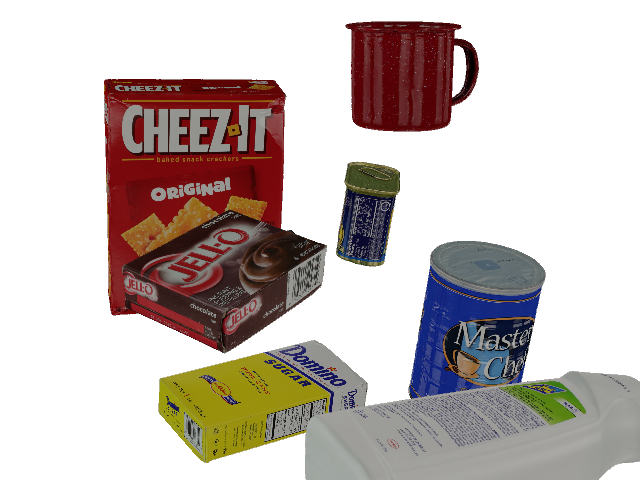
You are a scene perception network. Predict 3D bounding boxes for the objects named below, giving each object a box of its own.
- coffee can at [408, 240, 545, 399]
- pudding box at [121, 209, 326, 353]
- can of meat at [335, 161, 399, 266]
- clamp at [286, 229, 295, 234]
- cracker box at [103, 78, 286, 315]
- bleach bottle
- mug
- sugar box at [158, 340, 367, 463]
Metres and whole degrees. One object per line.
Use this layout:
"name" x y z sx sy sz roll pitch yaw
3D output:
"coffee can" 0.141 0.084 0.975 0.103 0.140 0.103 6 23 -3
"pudding box" -0.064 0.024 0.724 0.090 0.039 0.113 21 31 30
"can of meat" 0.049 -0.029 1.129 0.057 0.084 0.102 9 19 1
"clamp" -0.094 0.033 1.257 0.120 0.039 0.171 -2 40 10
"cracker box" -0.119 -0.041 1.007 0.164 0.214 0.072 -2 21 -14
"bleach bottle" 0.122 0.127 0.655 0.250 0.068 0.103 -7 23 -22
"mug" 0.077 -0.135 0.871 0.117 0.081 0.093 -7 17 -26
"sugar box" -0.053 0.147 1.004 0.175 0.048 0.093 -14 32 -32
